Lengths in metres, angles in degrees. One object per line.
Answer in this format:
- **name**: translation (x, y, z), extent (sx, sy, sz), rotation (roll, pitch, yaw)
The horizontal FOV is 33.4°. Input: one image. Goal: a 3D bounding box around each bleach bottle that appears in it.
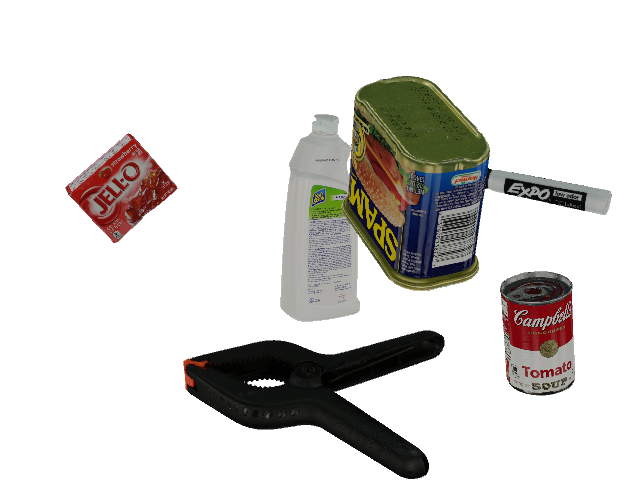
- **bleach bottle**: translation (0.006, -0.029, 1.312), extent (0.102, 0.251, 0.068), rotation (-8, 21, -31)

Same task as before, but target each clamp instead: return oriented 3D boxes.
- **clamp**: translation (-0.002, 0.111, 0.845), extent (0.210, 0.036, 0.164), rotation (8, 31, 15)

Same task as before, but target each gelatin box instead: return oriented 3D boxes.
- **gelatin box**: translation (-0.205, -0.054, 1.099), extent (0.089, 0.073, 0.030), rotation (-42, 28, -4)

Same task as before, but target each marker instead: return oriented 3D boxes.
- **marker**: translation (0.163, -0.041, 0.826), extent (0.121, 0.020, 0.020), rotation (14, 6, 25)

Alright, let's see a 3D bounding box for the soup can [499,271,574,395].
- **soup can**: translation (0.211, 0.090, 1.035), extent (0.068, 0.102, 0.068), rotation (-7, 22, 3)

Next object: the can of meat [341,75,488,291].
- **can of meat**: translation (0.054, -0.036, 0.617), extent (0.057, 0.084, 0.102), rotation (-11, 39, -18)
